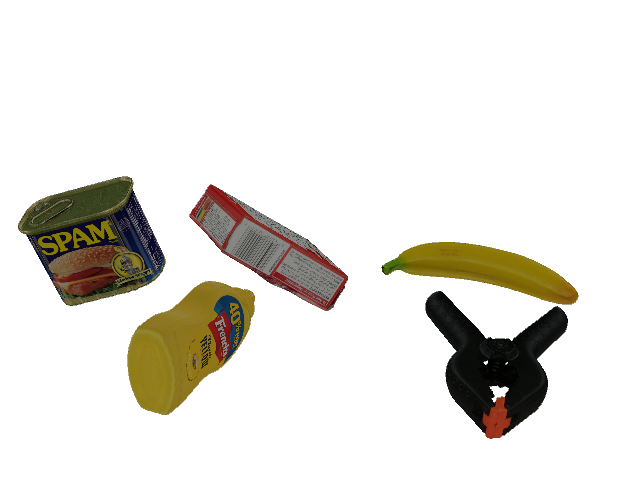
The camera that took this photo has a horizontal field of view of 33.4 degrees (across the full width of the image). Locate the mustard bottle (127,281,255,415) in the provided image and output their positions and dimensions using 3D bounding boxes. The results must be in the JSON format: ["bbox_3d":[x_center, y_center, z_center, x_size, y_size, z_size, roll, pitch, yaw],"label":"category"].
[{"bbox_3d":[-0.123,0.096,1.110,0.058,0.096,0.191,10,25,24],"label":"mustard bottle"}]

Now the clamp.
[{"bbox_3d":[0.151,0.095,0.860,0.120,0.039,0.171,-2,32,1],"label":"clamp"}]

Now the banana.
[{"bbox_3d":[0.165,0.033,1.102,0.198,0.037,0.069,7,38,10],"label":"banana"}]

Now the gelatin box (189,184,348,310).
[{"bbox_3d":[-0.034,0.005,0.689,0.089,0.030,0.073,31,4,-29],"label":"gelatin box"}]

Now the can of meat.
[{"bbox_3d":[-0.194,0.002,0.920,0.102,0.084,0.057,-14,31,13],"label":"can of meat"}]
